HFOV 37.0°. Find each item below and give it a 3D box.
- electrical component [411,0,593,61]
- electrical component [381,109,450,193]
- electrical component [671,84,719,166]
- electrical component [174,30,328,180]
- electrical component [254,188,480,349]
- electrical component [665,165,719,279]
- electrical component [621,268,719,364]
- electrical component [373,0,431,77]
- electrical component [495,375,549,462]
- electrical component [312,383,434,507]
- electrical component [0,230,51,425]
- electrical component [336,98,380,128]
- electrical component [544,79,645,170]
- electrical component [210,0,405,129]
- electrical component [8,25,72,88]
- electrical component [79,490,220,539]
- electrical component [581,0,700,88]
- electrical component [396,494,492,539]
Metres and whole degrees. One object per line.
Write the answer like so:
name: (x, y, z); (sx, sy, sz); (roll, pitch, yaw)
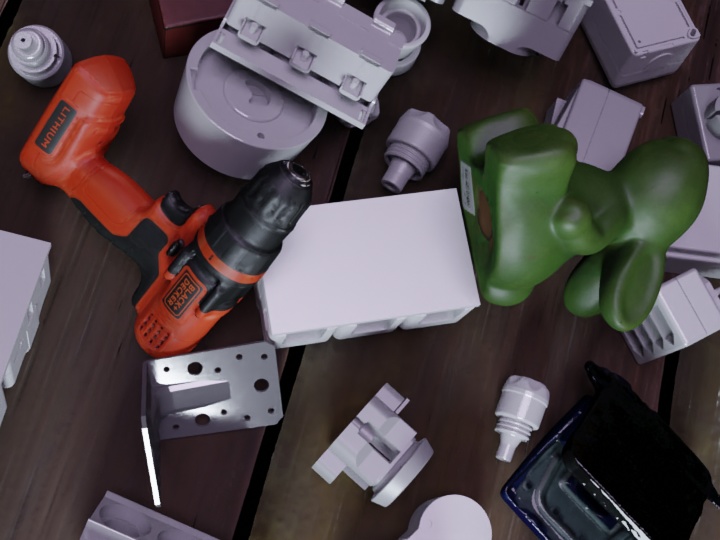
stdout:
electrical component: (0.082, -0.234, 0.830); (0.186, 0.060, 0.105); (25, 30, -3)
electrical component: (0.038, -0.088, 0.821); (0.043, 0.043, 0.062); (31, 74, -1)
electrical component: (0.291, -0.119, 0.856); (0.047, 0.076, 0.065); (-5, 76, -11)
electrical component: (-0.085, -0.117, 0.794); (0.108, 0.060, 0.108); (14, 56, -21)
electrical component: (0.000, 0.000, 0.782); (0.150, 0.061, 0.089); (-8, 77, -12)
electrical component: (0.256, -0.041, 0.839); (0.113, 0.057, 0.078); (7, 74, -8)
electrical component: (0.244, 0.028, 0.805); (0.076, 0.083, 0.047); (-25, 81, -15)
electrical component: (0.028, -0.181, 0.837); (0.045, 0.055, 0.045); (3, 75, -9)
electrical component: (0.115, 0.110, 0.787); (0.035, 0.035, 0.061); (23, 75, -3)
electrical component: (0.014, 0.127, 0.753); (0.057, 0.058, 0.078); (41, 72, 5)
electrical component: (-0.281, 0.062, 0.701); (0.105, 0.060, 0.186); (15, 62, -6)
electrical component: (-0.007, -0.143, 0.833); (0.035, 0.035, 0.061); (-11, 75, -12)
electrical component: (0.174, -0.102, 0.839); (0.061, 0.061, 0.096); (24, 73, -3)
electrical component: (-0.035, -0.165, 0.767); (0.121, 0.063, 0.078); (27, 52, -12)
electrical component: (-0.234, -0.157, 0.777); (0.040, 0.078, 0.040); (0, 89, -4)
electrical component: (-0.126, 0.203, 0.702); (0.121, 0.078, 0.063); (25, 102, -3)
electrical component: (0.221, -0.204, 0.878); (0.062, 0.061, 0.096); (-16, 71, -14)
electrical component: (0.034, 0.208, 0.726); (0.138, 0.073, 0.052); (-41, 85, -17)
